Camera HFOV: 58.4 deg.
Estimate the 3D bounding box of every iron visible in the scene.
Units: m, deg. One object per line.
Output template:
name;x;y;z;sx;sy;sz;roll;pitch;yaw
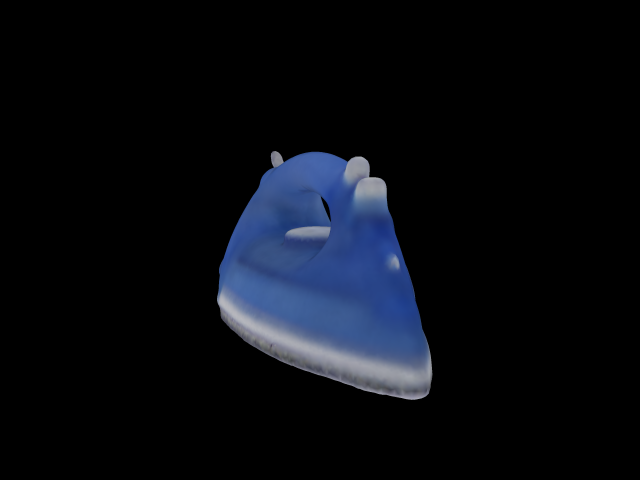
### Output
iron;0.004;0.001;0.400;0.119;0.141;0.257;-2;5;-23
